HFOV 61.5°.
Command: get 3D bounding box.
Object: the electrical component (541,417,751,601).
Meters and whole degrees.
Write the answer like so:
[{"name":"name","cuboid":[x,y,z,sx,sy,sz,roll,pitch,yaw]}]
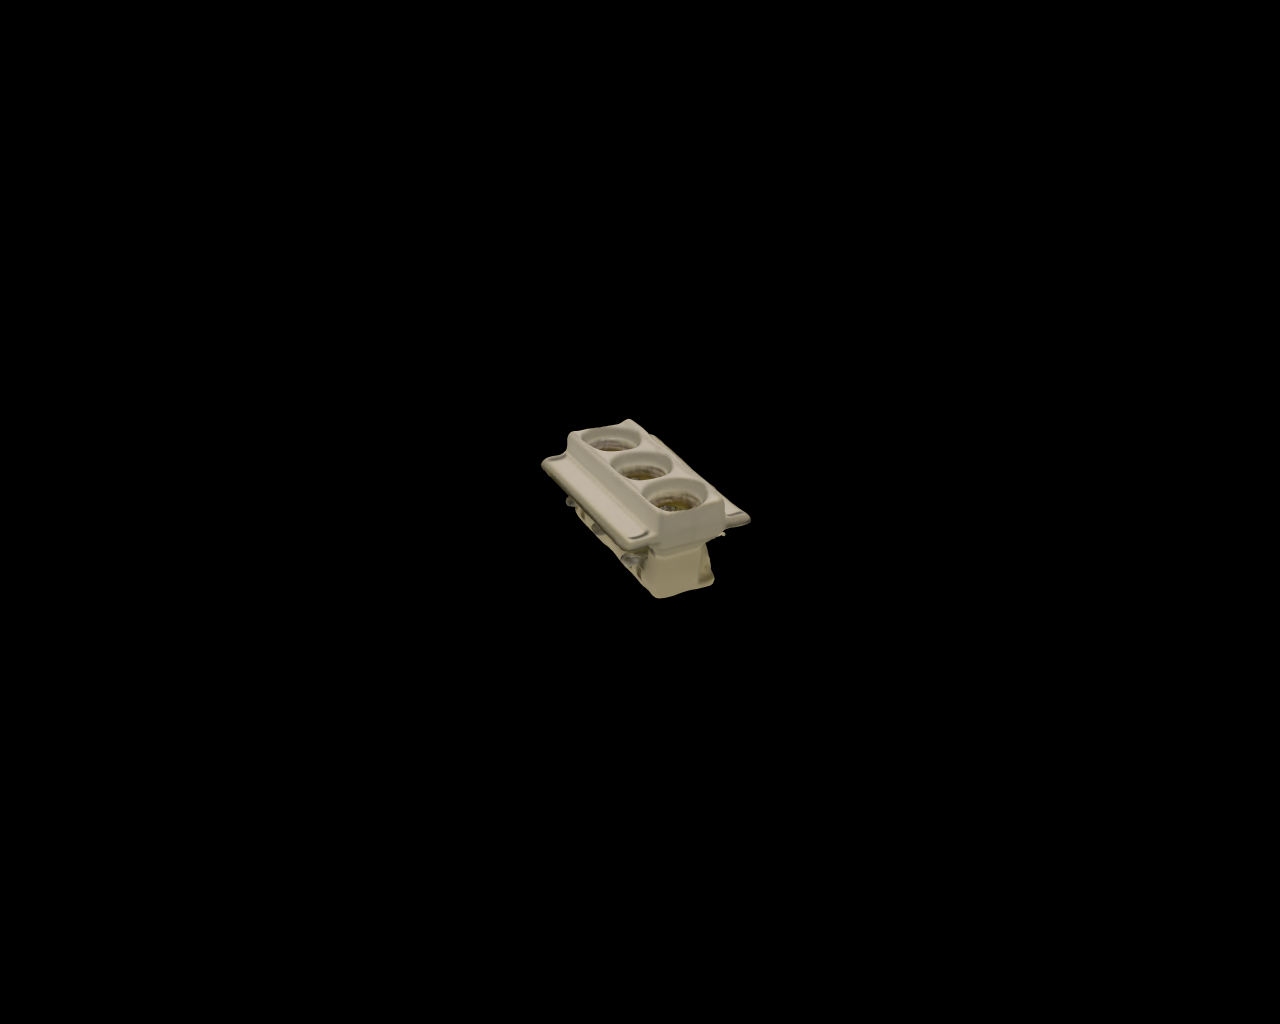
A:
[{"name":"electrical component","cuboid":[0.001,-0.003,0.650,0.079,0.063,0.121,-14,32,-24]}]
